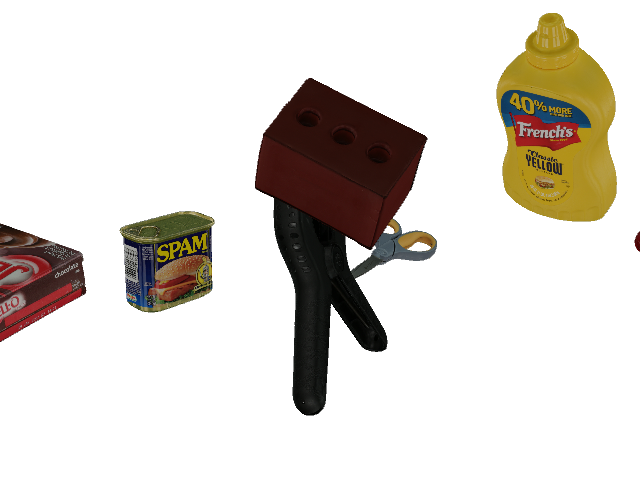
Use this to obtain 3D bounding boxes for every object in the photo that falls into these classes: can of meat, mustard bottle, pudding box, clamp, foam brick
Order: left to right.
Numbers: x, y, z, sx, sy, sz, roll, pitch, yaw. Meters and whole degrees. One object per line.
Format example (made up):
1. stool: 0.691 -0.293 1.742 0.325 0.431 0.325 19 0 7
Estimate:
1. pudding box: -0.235 0.026 0.746 0.114 0.039 0.089 15 30 31
2. can of meat: -0.162 0.022 1.146 0.058 0.084 0.101 18 25 41
3. clamp: 0.004 0.021 0.868 0.036 0.210 0.164 -9 2 24
4. foam brick: 0.011 -0.043 0.591 0.078 0.053 0.051 28 -32 12
5. mustard bottle: 0.193 -0.103 0.877 0.096 0.191 0.058 21 55 31

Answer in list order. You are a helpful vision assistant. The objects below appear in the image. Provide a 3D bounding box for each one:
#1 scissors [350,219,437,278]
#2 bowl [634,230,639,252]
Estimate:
1. scissors: 0.060 0.007 1.246 0.096 0.016 0.201 37 31 31
2. bowl: 0.408 0.027 1.105 0.162 0.055 0.162 -3 22 1
